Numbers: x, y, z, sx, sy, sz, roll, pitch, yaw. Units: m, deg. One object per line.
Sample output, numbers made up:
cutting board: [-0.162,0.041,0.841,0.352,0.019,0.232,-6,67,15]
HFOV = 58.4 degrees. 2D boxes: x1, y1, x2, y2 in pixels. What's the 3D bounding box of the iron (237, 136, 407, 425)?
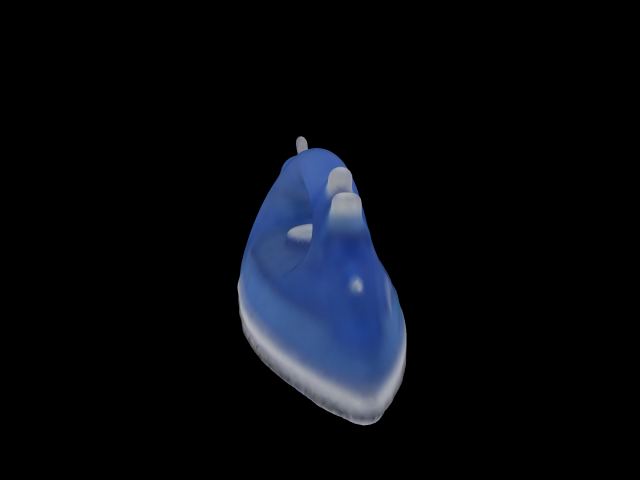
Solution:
iron: [0.004,0.001,0.400,0.119,0.141,0.258,-2,12,-11]
